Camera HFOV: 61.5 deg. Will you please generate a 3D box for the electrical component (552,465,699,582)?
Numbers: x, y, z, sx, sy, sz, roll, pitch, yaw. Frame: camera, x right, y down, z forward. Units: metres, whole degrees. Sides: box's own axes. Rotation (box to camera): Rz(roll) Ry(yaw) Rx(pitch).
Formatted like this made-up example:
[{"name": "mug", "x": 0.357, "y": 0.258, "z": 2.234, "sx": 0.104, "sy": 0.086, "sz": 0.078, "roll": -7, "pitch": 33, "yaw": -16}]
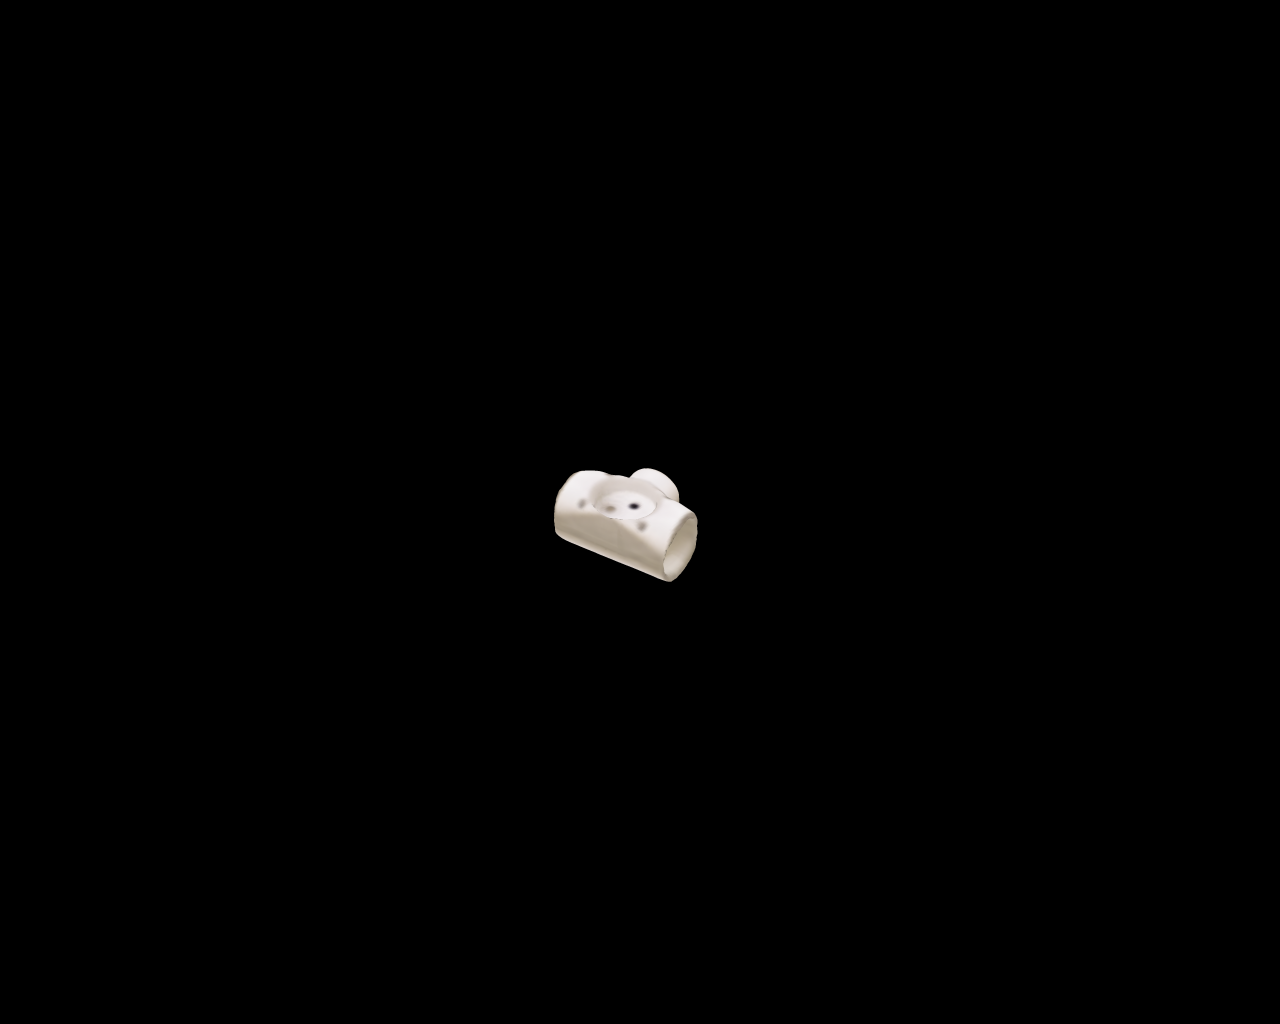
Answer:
[{"name": "electrical component", "x": 0.001, "y": -0.003, "z": 0.650, "sx": 0.077, "sy": 0.044, "sz": 0.079, "roll": 22, "pitch": 45, "yaw": 23}]
